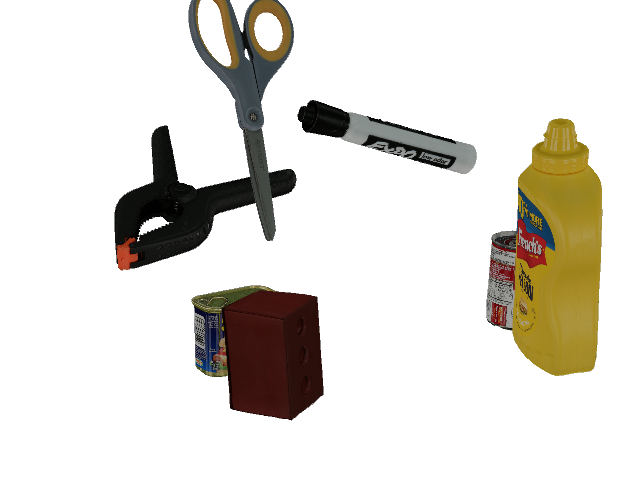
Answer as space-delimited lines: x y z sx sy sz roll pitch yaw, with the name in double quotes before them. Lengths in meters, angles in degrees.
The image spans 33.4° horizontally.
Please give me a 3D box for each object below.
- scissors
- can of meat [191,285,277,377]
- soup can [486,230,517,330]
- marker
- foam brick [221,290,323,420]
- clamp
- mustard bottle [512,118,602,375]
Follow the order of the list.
"scissors" -0.042 -0.108 0.840 0.096 0.202 0.016 -23 1 -30
"can of meat" -0.098 0.105 1.238 0.101 0.084 0.058 -10 18 -35
"soup can" 0.229 0.047 1.243 0.068 0.102 0.068 1 17 -1
"marker" 0.040 -0.061 0.633 0.120 0.020 0.020 12 -6 -29
"foam brick" -0.033 0.080 0.763 0.051 0.078 0.052 4 17 29
"clamp" -0.144 -0.043 1.045 0.165 0.036 0.209 24 42 22
"mustard bottle" 0.180 0.000 0.814 0.058 0.192 0.096 -6 26 -6
